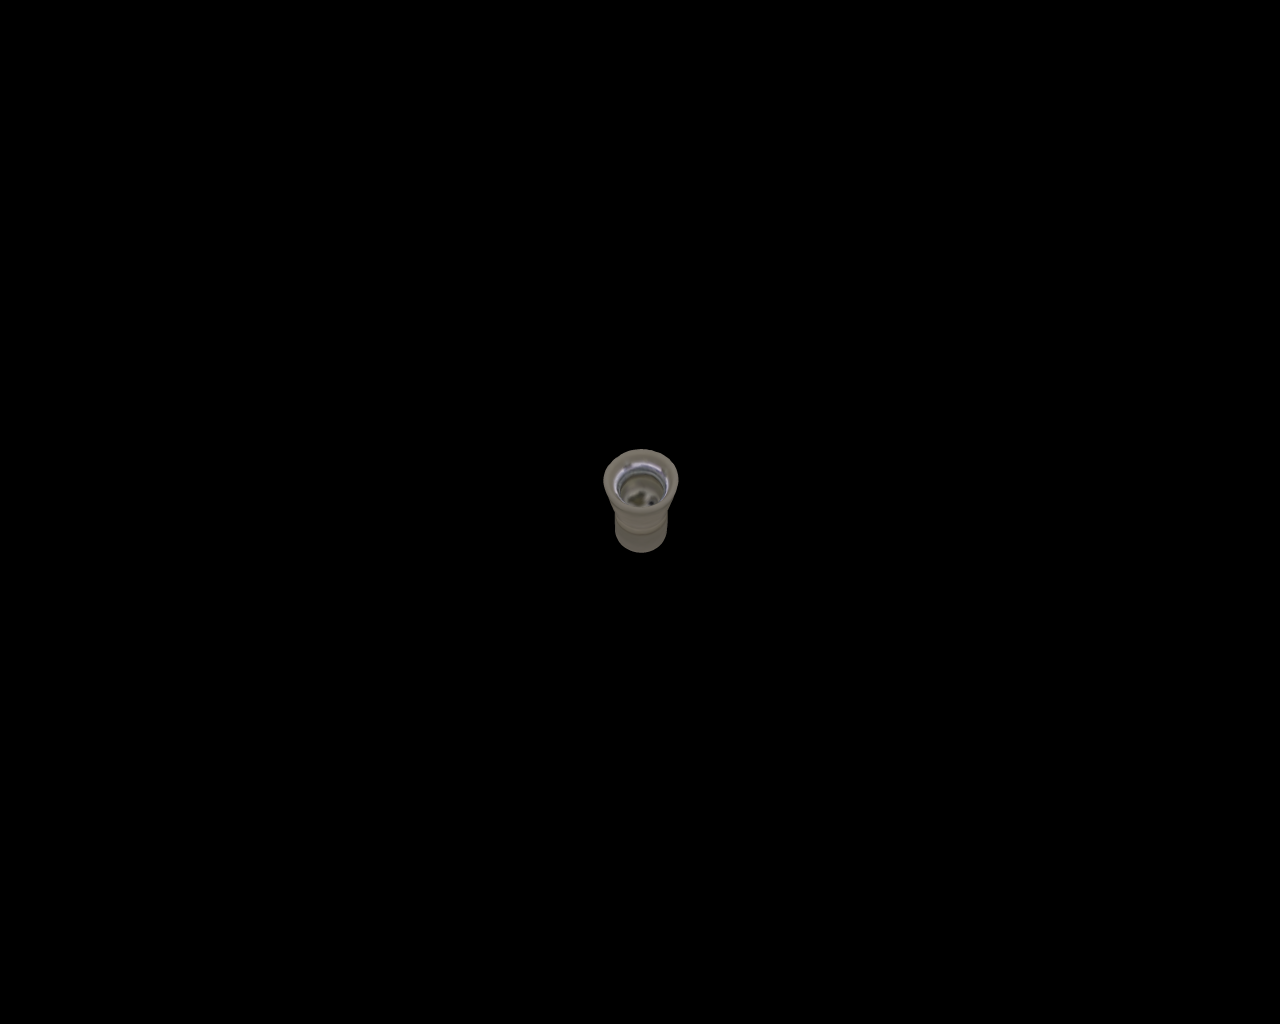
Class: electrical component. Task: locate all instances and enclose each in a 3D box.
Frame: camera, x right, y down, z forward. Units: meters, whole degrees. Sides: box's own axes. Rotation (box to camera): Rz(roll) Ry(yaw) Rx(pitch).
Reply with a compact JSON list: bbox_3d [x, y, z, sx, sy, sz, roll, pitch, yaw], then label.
[{"bbox_3d":[0.001,-0.003,0.650,0.044,0.044,0.065,0,-32,0],"label":"electrical component"}]
